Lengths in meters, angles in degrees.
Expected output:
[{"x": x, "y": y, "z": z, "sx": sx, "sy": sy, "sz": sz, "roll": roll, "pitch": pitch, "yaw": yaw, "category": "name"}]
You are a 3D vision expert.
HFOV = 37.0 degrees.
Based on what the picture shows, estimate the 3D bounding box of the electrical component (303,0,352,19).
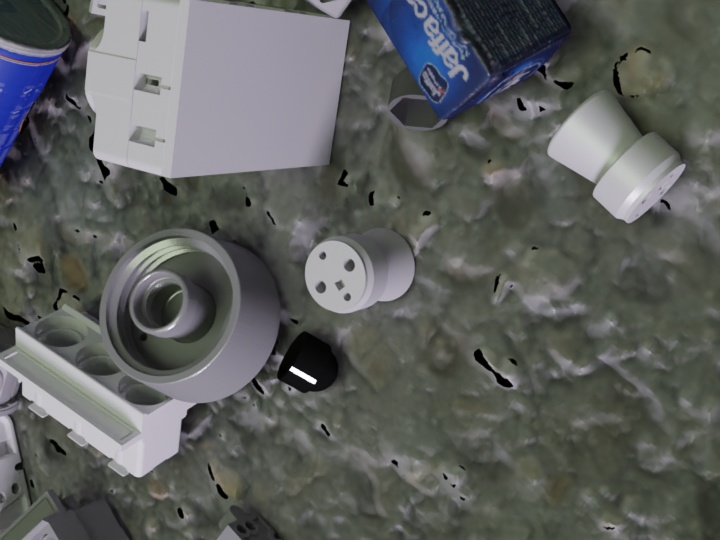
[{"x": -0.039, "y": -0.197, "z": 0.616, "sx": 0.047, "sy": 0.083, "sz": 0.075, "roll": -50, "pitch": 33, "yaw": 27, "category": "electrical component"}]

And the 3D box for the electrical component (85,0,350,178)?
[{"x": -0.076, "y": -0.104, "z": 0.601, "sx": 0.062, "sy": 0.150, "sz": 0.089, "roll": 16, "pitch": 105, "yaw": 28, "category": "electrical component"}]

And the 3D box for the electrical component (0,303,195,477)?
[{"x": -0.178, "y": 0.083, "z": 0.737, "sx": 0.121, "sy": 0.079, "sz": 0.063, "roll": 28, "pitch": 126, "yaw": 25, "category": "electrical component"}]

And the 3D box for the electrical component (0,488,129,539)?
[{"x": -0.231, "y": 0.221, "z": 0.794, "sx": 0.121, "sy": 0.063, "sz": 0.078, "roll": -42, "pitch": 76, "yaw": 29, "category": "electrical component"}]

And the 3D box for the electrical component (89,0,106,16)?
[{"x": -0.119, "y": -0.213, "z": 0.658, "sx": 0.063, "sy": 0.079, "sz": 0.121, "roll": 39, "pitch": 119, "yaw": 53, "category": "electrical component"}]

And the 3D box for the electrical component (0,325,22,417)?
[{"x": -0.289, "y": 0.073, "z": 0.799, "sx": 0.080, "sy": 0.080, "sz": 0.051, "roll": 27, "pitch": 105, "yaw": 25, "category": "electrical component"}]

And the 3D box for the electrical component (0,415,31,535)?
[{"x": -0.302, "y": 0.161, "z": 0.834, "sx": 0.059, "sy": 0.054, "sz": 0.095, "roll": -11, "pitch": 91, "yaw": 32, "category": "electrical component"}]

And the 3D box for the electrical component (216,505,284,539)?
[{"x": -0.078, "y": 0.198, "z": 0.710, "sx": 0.066, "sy": 0.048, "sz": 0.055, "roll": 43, "pitch": 109, "yaw": 19, "category": "electrical component"}]

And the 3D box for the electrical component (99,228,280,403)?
[{"x": -0.111, "y": 0.025, "z": 0.672, "sx": 0.108, "sy": 0.060, "sz": 0.108, "roll": -5, "pitch": 74, "yaw": 19, "category": "electrical component"}]

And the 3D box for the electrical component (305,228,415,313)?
[{"x": 0.000, "y": 0.000, "z": 0.626, "sx": 0.045, "sy": 0.055, "sz": 0.045, "roll": 5, "pitch": 100, "yaw": 31, "category": "electrical component"}]

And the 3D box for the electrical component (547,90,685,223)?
[{"x": 0.130, "y": -0.057, "z": 0.545, "sx": 0.055, "sy": 0.045, "sz": 0.045, "roll": 47, "pitch": 117, "yaw": 17, "category": "electrical component"}]
